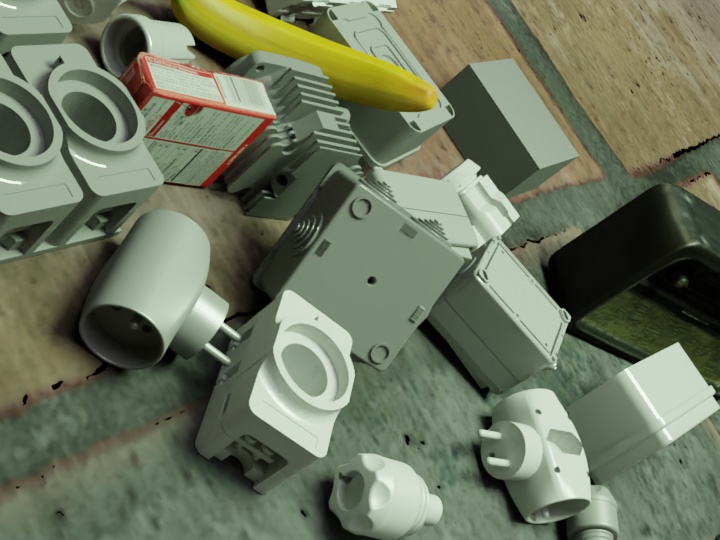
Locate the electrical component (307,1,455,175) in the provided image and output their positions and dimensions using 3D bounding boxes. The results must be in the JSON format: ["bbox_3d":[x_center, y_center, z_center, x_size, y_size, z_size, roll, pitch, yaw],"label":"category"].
[{"bbox_3d":[0.005,-0.134,0.790,0.113,0.057,0.078,54,34,2],"label":"electrical component"}]

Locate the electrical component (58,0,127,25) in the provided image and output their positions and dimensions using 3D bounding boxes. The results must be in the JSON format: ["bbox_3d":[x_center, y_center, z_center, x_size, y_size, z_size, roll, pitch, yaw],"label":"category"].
[{"bbox_3d":[-0.164,-0.189,0.628,0.080,0.080,0.051,33,45,-25],"label":"electrical component"}]

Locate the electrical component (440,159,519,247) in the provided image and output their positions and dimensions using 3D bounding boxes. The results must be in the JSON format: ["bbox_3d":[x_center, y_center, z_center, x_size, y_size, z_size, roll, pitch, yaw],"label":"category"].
[{"bbox_3d":[0.075,-0.044,0.790,0.057,0.058,0.078,53,35,-3],"label":"electrical component"}]

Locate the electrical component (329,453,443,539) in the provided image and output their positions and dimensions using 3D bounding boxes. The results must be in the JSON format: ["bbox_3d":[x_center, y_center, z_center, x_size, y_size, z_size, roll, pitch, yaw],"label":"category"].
[{"bbox_3d":[0.018,0.125,0.585,0.062,0.043,0.043,23,44,-37],"label":"electrical component"}]

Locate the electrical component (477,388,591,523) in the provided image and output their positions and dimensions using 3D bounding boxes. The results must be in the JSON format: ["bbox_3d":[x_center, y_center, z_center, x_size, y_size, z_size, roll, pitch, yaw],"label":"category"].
[{"bbox_3d":[0.105,0.117,0.691,0.079,0.043,0.077,16,48,-40],"label":"electrical component"}]

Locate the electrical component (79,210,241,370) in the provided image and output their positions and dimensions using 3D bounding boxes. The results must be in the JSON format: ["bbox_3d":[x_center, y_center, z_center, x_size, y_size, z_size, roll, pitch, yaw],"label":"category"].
[{"bbox_3d":[-0.095,0.019,0.552,0.079,0.043,0.077,39,37,-19],"label":"electrical component"}]

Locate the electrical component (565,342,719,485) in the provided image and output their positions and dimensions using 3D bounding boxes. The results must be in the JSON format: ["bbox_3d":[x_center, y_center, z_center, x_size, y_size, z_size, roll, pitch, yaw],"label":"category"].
[{"bbox_3d":[0.203,0.104,0.784,0.113,0.078,0.057,-12,66,-53],"label":"electrical component"}]

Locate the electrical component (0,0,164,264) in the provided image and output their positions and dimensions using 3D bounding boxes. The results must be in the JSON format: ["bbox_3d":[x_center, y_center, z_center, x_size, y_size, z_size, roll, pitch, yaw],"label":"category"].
[{"bbox_3d":[-0.190,-0.101,0.536,0.105,0.060,0.186,-21,76,-54],"label":"electrical component"}]

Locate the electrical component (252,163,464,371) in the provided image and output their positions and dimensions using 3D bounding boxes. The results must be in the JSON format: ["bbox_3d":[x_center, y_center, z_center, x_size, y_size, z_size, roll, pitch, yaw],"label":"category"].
[{"bbox_3d":[0.000,0.000,0.628,0.100,0.099,0.048,34,4,-24],"label":"electrical component"}]

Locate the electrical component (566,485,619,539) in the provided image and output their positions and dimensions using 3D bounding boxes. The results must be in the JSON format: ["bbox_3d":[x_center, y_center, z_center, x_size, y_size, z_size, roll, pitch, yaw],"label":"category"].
[{"bbox_3d":[0.153,0.173,0.703,0.035,0.035,0.061,30,42,-28],"label":"electrical component"}]

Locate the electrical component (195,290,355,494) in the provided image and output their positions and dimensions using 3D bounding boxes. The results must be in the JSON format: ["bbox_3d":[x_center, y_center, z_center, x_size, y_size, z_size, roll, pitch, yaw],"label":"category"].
[{"bbox_3d":[-0.041,0.061,0.565,0.050,0.056,0.089,38,37,-20],"label":"electrical component"}]

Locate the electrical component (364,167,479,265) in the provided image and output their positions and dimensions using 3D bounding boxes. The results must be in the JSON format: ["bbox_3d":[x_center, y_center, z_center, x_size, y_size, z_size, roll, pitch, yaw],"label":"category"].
[{"bbox_3d":[0.023,-0.023,0.706,0.096,0.062,0.061,4,57,-47],"label":"electrical component"}]

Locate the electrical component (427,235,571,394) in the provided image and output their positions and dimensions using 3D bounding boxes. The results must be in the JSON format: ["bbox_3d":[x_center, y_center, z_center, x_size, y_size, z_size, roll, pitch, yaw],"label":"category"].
[{"bbox_3d":[0.096,0.038,0.736,0.096,0.061,0.061,48,33,-8],"label":"electrical component"}]

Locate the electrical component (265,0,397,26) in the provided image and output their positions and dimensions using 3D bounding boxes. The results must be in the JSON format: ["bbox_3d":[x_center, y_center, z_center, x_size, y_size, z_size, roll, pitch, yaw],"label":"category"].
[{"bbox_3d":[-0.025,-0.225,0.830,0.121,0.079,0.063,-14,92,-53],"label":"electrical component"}]

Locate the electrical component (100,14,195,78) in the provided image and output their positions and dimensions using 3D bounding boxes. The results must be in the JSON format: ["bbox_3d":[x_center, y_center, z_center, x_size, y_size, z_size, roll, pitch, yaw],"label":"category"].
[{"bbox_3d":[-0.128,-0.134,0.655,0.040,0.040,0.046,58,30,9],"label":"electrical component"}]
